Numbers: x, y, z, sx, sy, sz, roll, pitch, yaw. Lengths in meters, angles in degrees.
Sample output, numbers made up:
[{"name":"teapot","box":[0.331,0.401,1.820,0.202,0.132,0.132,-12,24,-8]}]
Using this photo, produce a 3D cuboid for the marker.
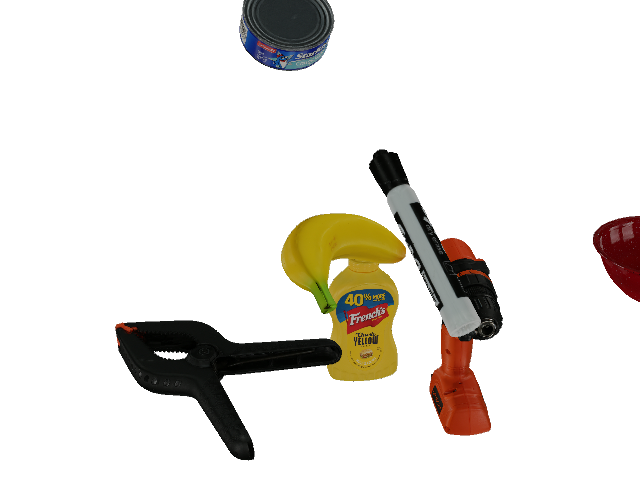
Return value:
[{"name":"marker","box":[0.057,-0.002,0.608,0.020,0.121,0.020,-19,-25,-10]}]

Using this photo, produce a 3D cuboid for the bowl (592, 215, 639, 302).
[{"name":"bowl","box":[0.375,0.029,1.159,0.162,0.055,0.162,0,26,0]}]

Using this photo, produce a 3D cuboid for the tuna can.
[{"name":"tuna can","box":[-0.032,-0.200,0.993,0.086,0.086,0.034,0,-31,-12]}]

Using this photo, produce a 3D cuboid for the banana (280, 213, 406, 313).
[{"name":"banana","box":[0.014,0.009,0.839,0.037,0.069,0.197,-35,-2,25]}]

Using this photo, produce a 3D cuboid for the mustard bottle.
[{"name":"mustard bottle","box":[0.057,0.093,1.437,0.096,0.192,0.058,-3,21,-8]}]

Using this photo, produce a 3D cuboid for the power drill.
[{"name":"power drill","box":[0.155,0.111,1.142,0.057,0.188,0.184,-2,24,-3]}]

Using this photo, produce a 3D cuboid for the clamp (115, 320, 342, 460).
[{"name":"clamp","box":[-0.096,0.113,0.983,0.210,0.036,0.164,20,37,31]}]
